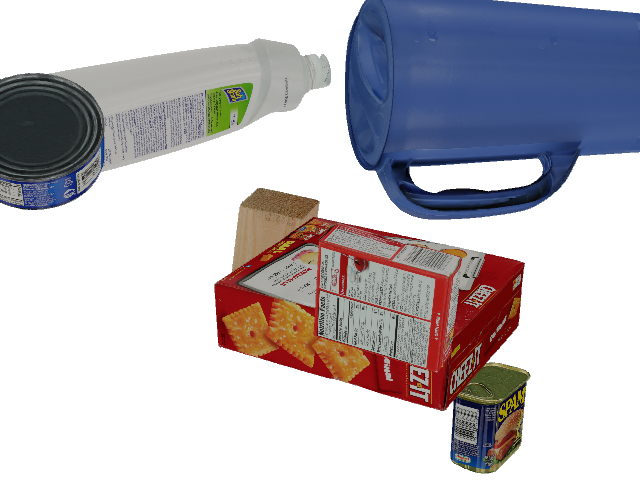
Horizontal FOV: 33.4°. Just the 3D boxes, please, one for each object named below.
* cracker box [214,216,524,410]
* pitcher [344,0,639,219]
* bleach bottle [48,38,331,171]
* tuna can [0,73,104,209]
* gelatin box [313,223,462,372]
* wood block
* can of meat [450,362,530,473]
[{"bbox_3d":[0.043,0.056,0.907,0.214,0.072,0.163,13,28,28],"label":"cracker box"},{"bbox_3d":[0.146,-0.110,0.812,0.242,0.149,0.145,-1,29,-13],"label":"pitcher"},{"bbox_3d":[-0.113,-0.122,0.940,0.250,0.068,0.103,-13,-31,-15],"label":"bleach bottle"},{"bbox_3d":[-0.177,-0.061,0.664,0.086,0.086,0.034,0,-35,-10],"label":"tuna can"},{"bbox_3d":[0.041,0.035,0.672,0.089,0.073,0.030,15,34,21],"label":"gelatin box"},{"bbox_3d":[-0.067,0.045,1.449,0.090,0.206,0.090,13,22,10],"label":"wood block"},{"bbox_3d":[0.177,0.185,1.119,0.058,0.084,0.101,11,18,31],"label":"can of meat"}]
